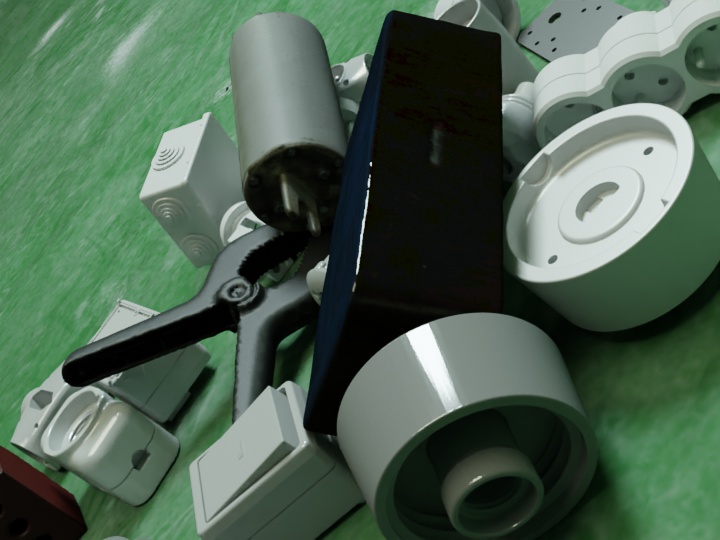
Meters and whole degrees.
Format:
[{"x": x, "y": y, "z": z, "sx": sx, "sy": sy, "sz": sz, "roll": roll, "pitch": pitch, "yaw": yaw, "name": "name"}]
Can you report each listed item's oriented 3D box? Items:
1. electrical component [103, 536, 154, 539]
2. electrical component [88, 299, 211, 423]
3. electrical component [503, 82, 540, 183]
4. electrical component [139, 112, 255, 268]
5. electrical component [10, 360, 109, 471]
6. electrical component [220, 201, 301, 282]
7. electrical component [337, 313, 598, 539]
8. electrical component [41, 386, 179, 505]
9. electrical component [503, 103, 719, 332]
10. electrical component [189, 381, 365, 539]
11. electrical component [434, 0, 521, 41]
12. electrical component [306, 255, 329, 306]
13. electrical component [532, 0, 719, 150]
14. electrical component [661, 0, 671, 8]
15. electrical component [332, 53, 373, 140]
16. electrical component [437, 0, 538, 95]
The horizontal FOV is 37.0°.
[{"x": -0.151, "y": 0.185, "z": 0.650, "sx": 0.081, "sy": 0.043, "sz": 0.043, "roll": -28, "pitch": 35, "yaw": 30, "name": "electrical component"}, {"x": -0.160, "y": 0.066, "z": 0.785, "sx": 0.061, "sy": 0.061, "sz": 0.096, "roll": -56, "pitch": 31, "yaw": -15, "name": "electrical component"}, {"x": 0.095, "y": -0.088, "z": 0.662, "sx": 0.043, "sy": 0.043, "sz": 0.062, "roll": -7, "pitch": 47, "yaw": 48, "name": "electrical component"}, {"x": -0.125, "y": -0.062, "z": 0.859, "sx": 0.048, "sy": 0.099, "sz": 0.099, "roll": -16, "pitch": 41, "yaw": 23, "name": "electrical component"}, {"x": -0.244, "y": 0.113, "z": 0.855, "sx": 0.079, "sy": 0.043, "sz": 0.077, "roll": 0, "pitch": 54, "yaw": 51, "name": "electrical component"}, {"x": -0.073, "y": -0.025, "z": 0.801, "sx": 0.066, "sy": 0.048, "sz": 0.055, "roll": -53, "pitch": 38, "yaw": -10, "name": "electrical component"}, {"x": 0.049, "y": 0.079, "z": 0.461, "sx": 0.108, "sy": 0.108, "sz": 0.060, "roll": -39, "pitch": 37, "yaw": 13, "name": "electrical component"}, {"x": -0.178, "y": 0.120, "z": 0.747, "sx": 0.095, "sy": 0.059, "sz": 0.053, "roll": 3, "pitch": 56, "yaw": 53, "name": "electrical component"}, {"x": 0.126, "y": -0.020, "z": 0.522, "sx": 0.108, "sy": 0.060, "sz": 0.108, "roll": -32, "pitch": 33, "yaw": 24, "name": "electrical component"}, {"x": -0.053, "y": 0.116, "z": 0.587, "sx": 0.096, "sy": 0.061, "sz": 0.061, "roll": -41, "pitch": 30, "yaw": 10, "name": "electrical component"}, {"x": 0.051, "y": -0.147, "z": 0.775, "sx": 0.138, "sy": 0.052, "sz": 0.074, "roll": -54, "pitch": 29, "yaw": -18, "name": "electrical component"}, {"x": 0.000, "y": 0.000, "z": 0.679, "sx": 0.048, "sy": 0.048, "sz": 0.062, "roll": 0, "pitch": 44, "yaw": 52, "name": "electrical component"}, {"x": 0.160, "y": -0.121, "z": 0.608, "sx": 0.138, "sy": 0.052, "sz": 0.073, "roll": -27, "pitch": 35, "yaw": 31, "name": "electrical component"}, {"x": 0.205, "y": -0.209, "z": 0.630, "sx": 0.057, "sy": 0.078, "sz": 0.113, "roll": -13, "pitch": 44, "yaw": 41, "name": "electrical component"}, {"x": -0.014, "y": -0.121, "z": 0.840, "sx": 0.077, "sy": 0.044, "sz": 0.079, "roll": -31, "pitch": 33, "yaw": 26, "name": "electrical component"}, {"x": 0.069, "y": -0.124, "z": 0.704, "sx": 0.079, "sy": 0.077, "sz": 0.044, "roll": -36, "pitch": 32, "yaw": 18, "name": "electrical component"}]
